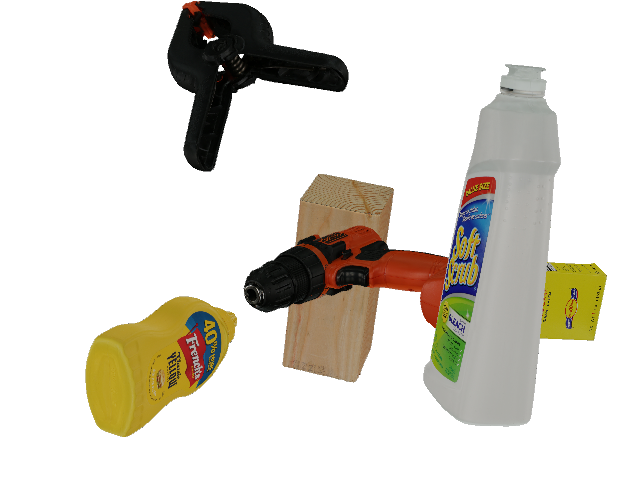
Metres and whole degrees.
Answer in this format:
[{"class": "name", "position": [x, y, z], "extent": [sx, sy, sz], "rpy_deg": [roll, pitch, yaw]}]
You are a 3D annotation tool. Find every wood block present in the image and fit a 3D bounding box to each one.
[{"class": "wood block", "position": [0.019, 0.042, 1.201], "extent": [0.090, 0.206, 0.090], "rpy_deg": [12, 25, 10]}]

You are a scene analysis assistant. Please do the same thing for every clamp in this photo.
[{"class": "clamp", "position": [-0.052, -0.125, 0.746], "extent": [0.120, 0.171, 0.039], "rpy_deg": [-21, -44, 0]}]

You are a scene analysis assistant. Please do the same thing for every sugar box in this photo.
[{"class": "sugar box", "position": [0.259, 0.074, 1.326], "extent": [0.176, 0.093, 0.048], "rpy_deg": [1, 19, -11]}]

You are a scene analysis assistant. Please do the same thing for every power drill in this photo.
[{"class": "power drill", "position": [0.049, 0.034, 0.948], "extent": [0.188, 0.057, 0.184], "rpy_deg": [11, 22, 34]}]

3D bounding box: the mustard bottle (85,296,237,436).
[{"class": "mustard bottle", "position": [-0.140, 0.106, 1.015], "extent": [0.058, 0.096, 0.191], "rpy_deg": [10, 20, 28]}]

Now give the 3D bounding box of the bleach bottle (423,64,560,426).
[{"class": "bleach bottle", "position": [0.128, 0.000, 0.768], "extent": [0.068, 0.251, 0.102], "rpy_deg": [2, 13, -12]}]
